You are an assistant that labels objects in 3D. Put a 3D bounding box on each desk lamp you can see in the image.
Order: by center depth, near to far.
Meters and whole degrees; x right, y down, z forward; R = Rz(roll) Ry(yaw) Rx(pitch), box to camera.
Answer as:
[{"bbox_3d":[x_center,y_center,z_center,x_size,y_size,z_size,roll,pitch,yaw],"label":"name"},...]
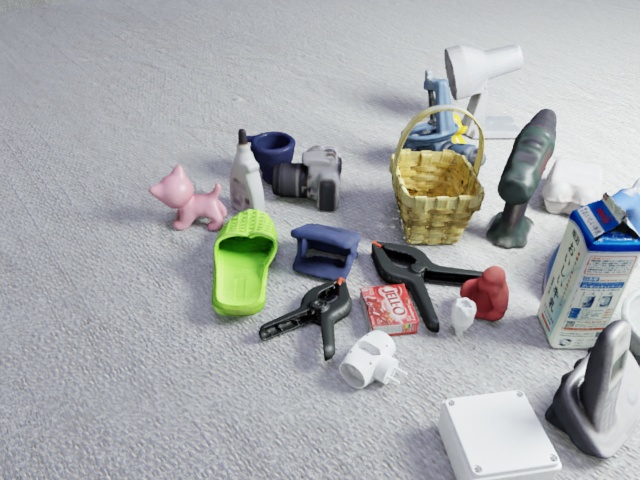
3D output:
[{"bbox_3d":[0.386,-0.356,1.354,0.203,0.214,0.118,-1,37,-2],"label":"desk lamp"}]

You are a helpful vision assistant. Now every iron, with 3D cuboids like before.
[{"bbox_3d":[0.460,-0.004,0.947,0.259,0.141,0.118,-29,46,-34],"label":"iron"}]

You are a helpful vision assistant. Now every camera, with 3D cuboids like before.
[{"bbox_3d":[-0.025,-0.136,1.143,0.137,0.101,0.143,2,37,1],"label":"camera"}]

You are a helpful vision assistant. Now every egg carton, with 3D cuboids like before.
[{"bbox_3d":[0.504,-0.105,1.143,0.107,0.069,0.150,15,39,18],"label":"egg carton"}]

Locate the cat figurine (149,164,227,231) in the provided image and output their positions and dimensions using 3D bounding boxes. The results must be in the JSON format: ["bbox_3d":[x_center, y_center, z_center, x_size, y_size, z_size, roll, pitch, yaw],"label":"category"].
[{"bbox_3d":[-0.240,-0.081,1.050,0.128,0.118,0.067,-1,37,-2],"label":"cat figurine"}]

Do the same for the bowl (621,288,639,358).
[{"bbox_3d":[0.505,0.143,0.807,0.167,0.075,0.167,1,37,0],"label":"bowl"}]

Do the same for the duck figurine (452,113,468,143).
[{"bbox_3d":[0.294,-0.252,1.320,0.104,0.086,0.078,27,44,30],"label":"duck figurine"}]

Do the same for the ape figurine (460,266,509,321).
[{"bbox_3d":[0.258,0.077,0.874,0.076,0.092,0.077,-16,40,-21],"label":"ape figurine"}]

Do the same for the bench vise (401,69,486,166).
[{"bbox_3d":[0.261,-0.231,1.178,0.206,0.220,0.122,22,42,26],"label":"bench vise"}]

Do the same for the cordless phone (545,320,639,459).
[{"bbox_3d":[0.356,0.158,0.691,0.093,0.185,0.148,30,46,33],"label":"cordless phone"}]

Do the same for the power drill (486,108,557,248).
[{"bbox_3d":[0.360,-0.101,1.018,0.075,0.208,0.230,17,40,21],"label":"power drill"}]

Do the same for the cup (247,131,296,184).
[{"bbox_3d":[-0.108,-0.168,1.189,0.117,0.095,0.092,14,39,17],"label":"cup"}]

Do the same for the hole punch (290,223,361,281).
[{"bbox_3d":[0.009,0.003,0.967,0.108,0.091,0.101,12,38,14],"label":"hole punch"}]

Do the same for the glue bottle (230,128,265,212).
[{"bbox_3d":[-0.139,-0.127,1.068,0.077,0.173,0.037,31,46,34],"label":"glue bottle"}]
